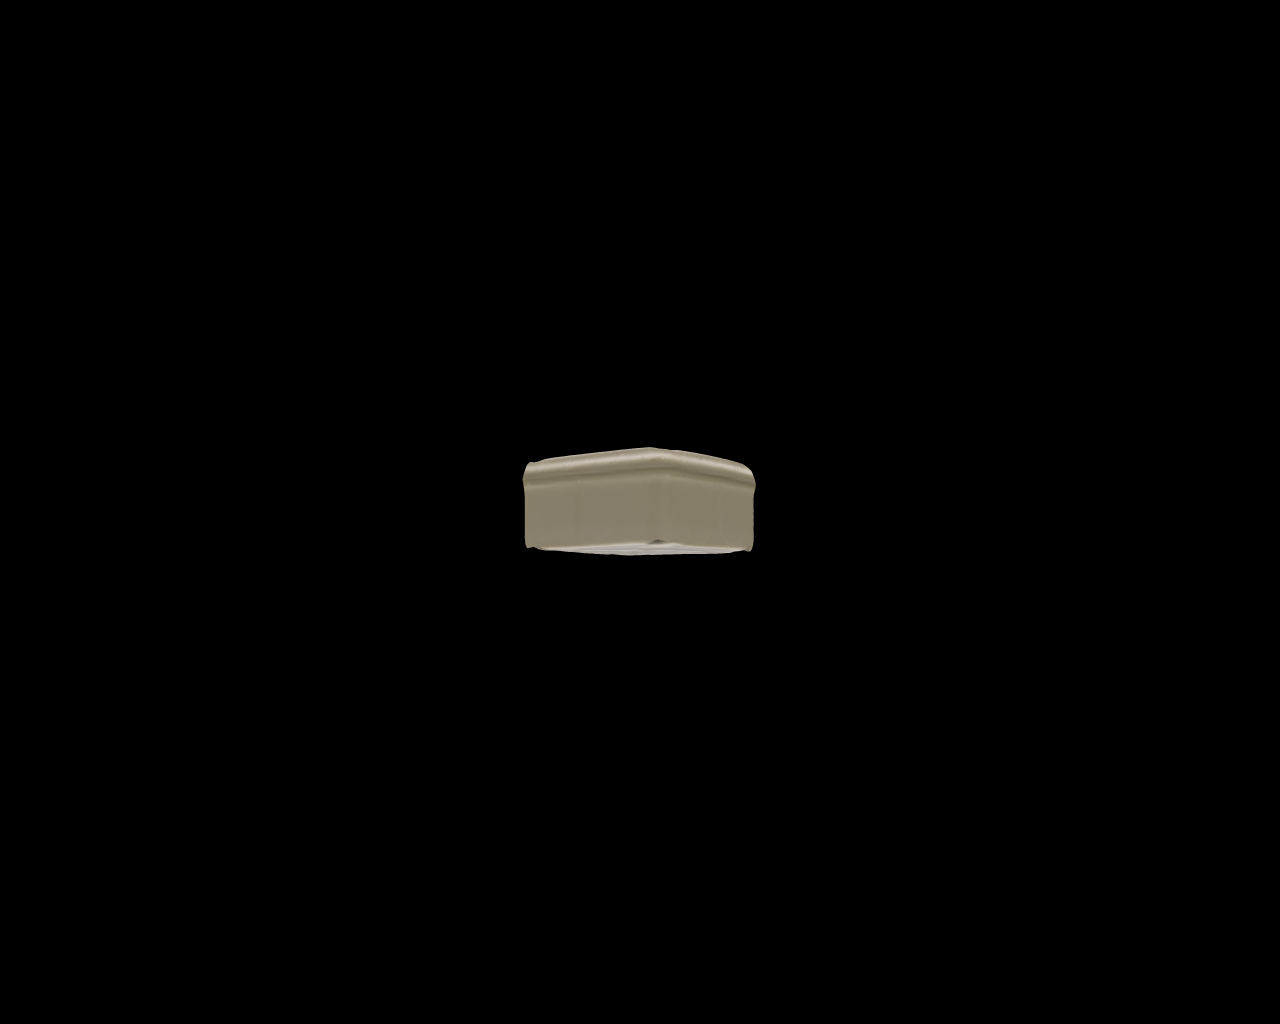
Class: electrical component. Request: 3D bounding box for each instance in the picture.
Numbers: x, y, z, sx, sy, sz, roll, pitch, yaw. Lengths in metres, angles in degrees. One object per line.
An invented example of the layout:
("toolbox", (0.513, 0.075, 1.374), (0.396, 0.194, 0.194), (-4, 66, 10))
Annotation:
("electrical component", (0.001, -0.003, 0.650), (0.109, 0.056, 0.109), (-3, -6, 33))
